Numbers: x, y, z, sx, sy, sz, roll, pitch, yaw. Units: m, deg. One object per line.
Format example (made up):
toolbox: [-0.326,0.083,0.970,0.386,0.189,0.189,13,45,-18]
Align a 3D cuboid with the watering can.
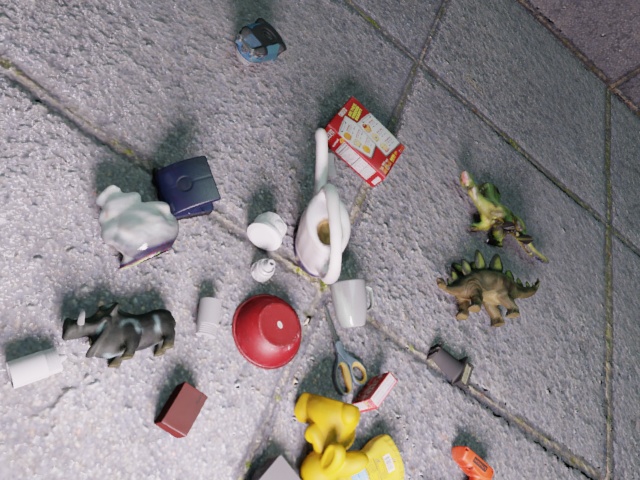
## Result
watering can: [0.004,-0.058,1.159,0.104,0.220,0.354,1,64,-14]

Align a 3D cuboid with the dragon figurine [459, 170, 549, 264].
dragon figurine: [0.579,-0.091,1.641,0.406,0.120,0.249,30,45,-28]

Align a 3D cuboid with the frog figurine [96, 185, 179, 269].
frog figurine: [-0.351,-0.039,0.979,0.138,0.122,0.159,-26,94,-21]
